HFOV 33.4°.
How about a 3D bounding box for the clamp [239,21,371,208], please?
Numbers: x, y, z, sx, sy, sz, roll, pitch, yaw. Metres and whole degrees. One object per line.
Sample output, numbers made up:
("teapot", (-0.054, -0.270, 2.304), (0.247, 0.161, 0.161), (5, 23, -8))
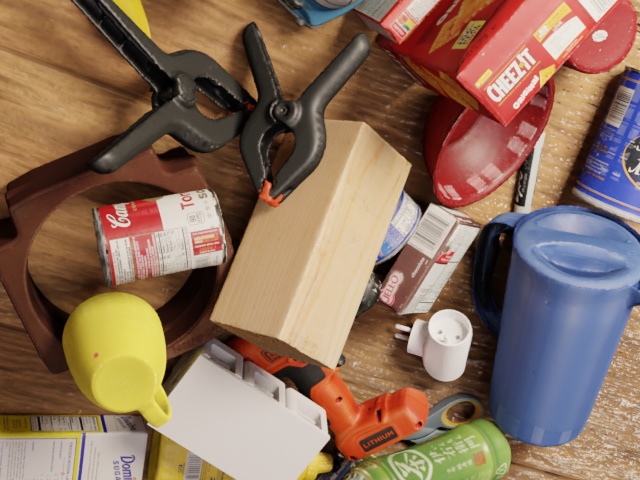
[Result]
("clamp", (-0.036, -0.118, 0.951), (0.171, 0.120, 0.039), (-68, 154, -8))

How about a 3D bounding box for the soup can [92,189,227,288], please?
("soup can", (-0.135, -0.002, 0.901), (0.102, 0.068, 0.068), (-11, 113, -14))

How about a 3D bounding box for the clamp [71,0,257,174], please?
("clamp", (-0.129, -0.116, 0.916), (0.209, 0.036, 0.164), (17, 63, -49))

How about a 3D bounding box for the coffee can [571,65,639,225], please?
("coffee can", (0.331, -0.094, 1.085), (0.102, 0.103, 0.140), (15, 105, -22))

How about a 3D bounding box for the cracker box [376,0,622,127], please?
("cracker box", (0.152, -0.199, 0.928), (0.072, 0.214, 0.164), (40, 94, -24))

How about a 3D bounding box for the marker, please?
("marker", (0.215, -0.055, 1.111), (0.020, 0.020, 0.121), (1, 110, -17))

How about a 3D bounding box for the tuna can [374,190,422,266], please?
("tuna can", (0.055, -0.015, 1.040), (0.086, 0.086, 0.033), (-44, 114, 2))

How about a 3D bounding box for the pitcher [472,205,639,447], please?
("pitcher", (0.236, 0.090, 1.099), (0.145, 0.149, 0.243), (-1, 128, -8))

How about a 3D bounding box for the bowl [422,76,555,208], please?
("bowl", (0.151, -0.111, 1.028), (0.161, 0.055, 0.162), (-31, 145, -25))

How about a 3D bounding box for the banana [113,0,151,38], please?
("banana", (-0.166, -0.256, 0.907), (0.069, 0.037, 0.198), (4, 109, -19))

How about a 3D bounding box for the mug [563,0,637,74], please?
("mug", (0.244, -0.215, 1.024), (0.093, 0.081, 0.117), (-37, 116, -1))

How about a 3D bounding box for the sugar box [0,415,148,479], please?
("sugar box", (-0.264, 0.221, 1.054), (0.176, 0.048, 0.093), (4, 109, -22))

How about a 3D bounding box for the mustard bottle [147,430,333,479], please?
("mustard bottle", (-0.078, 0.227, 1.105), (0.191, 0.058, 0.096), (7, 99, -19))

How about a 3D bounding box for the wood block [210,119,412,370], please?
("wood block", (-0.006, 0.001, 0.972), (0.090, 0.091, 0.206), (35, 71, -46))

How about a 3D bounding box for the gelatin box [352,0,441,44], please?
("gelatin box", (0.074, -0.220, 0.966), (0.073, 0.089, 0.030), (-47, 116, 4))

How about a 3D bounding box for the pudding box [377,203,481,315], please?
("pudding box", (0.109, 0.021, 1.070), (0.039, 0.090, 0.113), (36, 101, 20))

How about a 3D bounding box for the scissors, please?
("scissors", (0.100, 0.194, 1.172), (0.201, 0.016, 0.096), (24, 100, -24))

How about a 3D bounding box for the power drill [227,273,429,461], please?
("power drill", (0.025, 0.126, 1.065), (0.185, 0.057, 0.187), (-31, 113, 27))

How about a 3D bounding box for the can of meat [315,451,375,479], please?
("can of meat", (0.041, 0.278, 1.164), (0.102, 0.057, 0.084), (38, 93, -26))
